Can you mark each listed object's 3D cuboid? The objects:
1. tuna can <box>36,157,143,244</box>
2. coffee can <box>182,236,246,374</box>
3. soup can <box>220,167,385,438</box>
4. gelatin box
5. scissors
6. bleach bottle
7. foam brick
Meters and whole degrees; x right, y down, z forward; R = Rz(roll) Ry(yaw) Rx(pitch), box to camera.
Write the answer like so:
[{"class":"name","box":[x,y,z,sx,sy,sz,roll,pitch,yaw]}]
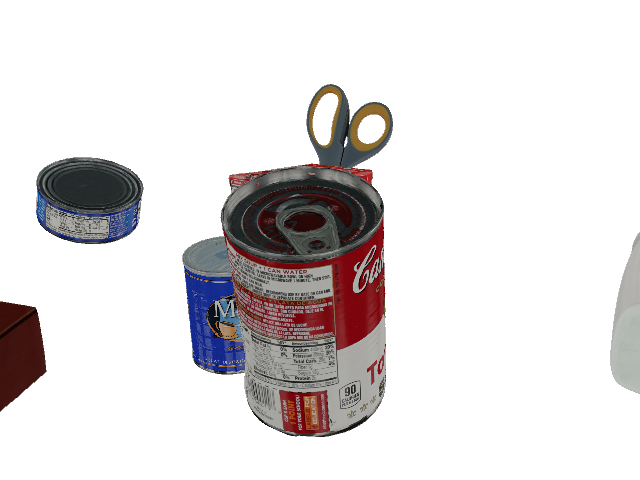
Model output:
[{"class":"tuna can","box":[-0.190,-0.033,0.878,0.086,0.034,0.086,8,32,-5]},{"class":"coffee can","box":[-0.113,0.079,1.315,0.103,0.140,0.103,-2,25,1]},{"class":"soup can","box":[-0.005,0.028,0.470,0.068,0.102,0.068,-3,35,2]},{"class":"gelatin box","box":[-0.015,-0.037,0.770,0.073,0.030,0.089,-10,12,-28]},{"class":"scissors","box":[0.025,-0.059,1.062,0.096,0.202,0.016,-1,-13,3]},{"class":"bleach bottle","box":[0.264,0.034,0.748,0.103,0.068,0.250,10,21,18]},{"class":"foam brick","box":[-0.230,0.081,0.716,0.053,0.051,0.078,8,28,24]}]
